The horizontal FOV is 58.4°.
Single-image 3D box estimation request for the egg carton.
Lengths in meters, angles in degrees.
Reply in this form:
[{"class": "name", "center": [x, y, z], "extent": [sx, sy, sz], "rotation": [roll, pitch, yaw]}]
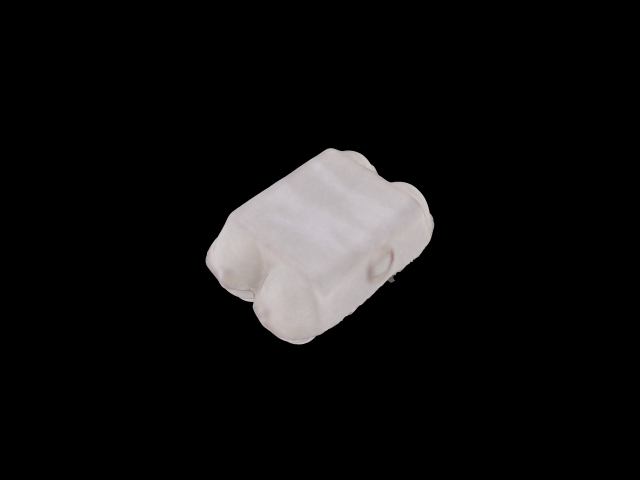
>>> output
[{"class": "egg carton", "center": [0.004, 0.001, 0.400], "extent": [0.107, 0.069, 0.150], "rotation": [36, 58, 27]}]
